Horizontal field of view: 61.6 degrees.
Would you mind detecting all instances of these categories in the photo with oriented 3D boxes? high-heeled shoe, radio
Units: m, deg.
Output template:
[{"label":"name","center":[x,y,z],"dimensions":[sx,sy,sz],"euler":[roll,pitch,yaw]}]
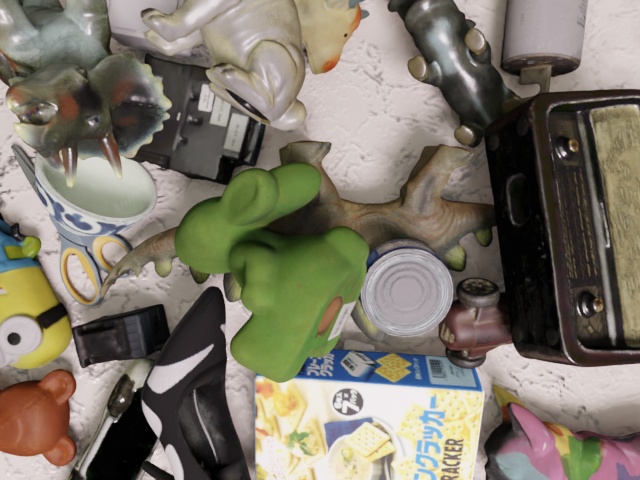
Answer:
[{"label":"high-heeled shoe","center":[-0.092,0.178,0.512],"dimensions":[0.145,0.086,0.248],"euler":[24,107,16]},{"label":"radio","center":[0.226,-0.010,0.460],"dimensions":[0.131,0.073,0.229],"euler":[-3,81,-16]}]

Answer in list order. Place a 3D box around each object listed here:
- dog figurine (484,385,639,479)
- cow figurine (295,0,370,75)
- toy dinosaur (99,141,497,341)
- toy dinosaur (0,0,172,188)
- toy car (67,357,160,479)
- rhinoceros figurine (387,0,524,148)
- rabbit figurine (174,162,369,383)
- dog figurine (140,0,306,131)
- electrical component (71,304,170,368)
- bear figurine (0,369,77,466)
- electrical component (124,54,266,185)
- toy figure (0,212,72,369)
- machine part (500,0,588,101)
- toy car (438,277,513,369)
[{"label":"dog figurine","center":[0.275,0.215,0.531],"dimensions":[0.219,0.108,0.191],"euler":[45,95,4]},{"label":"cow figurine","center":[-0.031,-0.261,0.551],"dimensions":[0.127,0.085,0.195],"euler":[-24,89,10]},{"label":"toy dinosaur","center":[-0.001,-0.002,0.545],"dimensions":[0.472,0.105,0.198],"euler":[1,95,8]},{"label":"toy dinosaur","center":[-0.274,-0.185,0.530],"dimensions":[0.131,0.405,0.191],"euler":[-27,128,-27]},{"label":"toy car","center":[-0.212,0.222,0.582],"dimensions":[0.073,0.056,0.201],"euler":[26,95,-22]},{"label":"rhinoceros figurine","center":[0.134,-0.184,0.528],"dimensions":[0.073,0.112,0.190],"euler":[-29,104,32]},{"label":"rabbit figurine","center":[-0.055,0.012,0.454],"dimensions":[0.170,0.121,0.159],"euler":[30,115,20]},{"label":"dog figurine","center":[-0.042,-0.216,0.475],"dimensions":[0.172,0.121,0.190],"euler":[37,88,-28]},{"label":"electrical component","center":[-0.190,0.098,0.573],"dimensions":[0.119,0.075,0.047],"euler":[-13,91,8]},{"label":"bear figurine","center":[-0.369,0.195,0.564],"dimensions":[0.196,0.132,0.120],"euler":[5,95,10]},{"label":"electrical component","center":[-0.128,-0.122,0.571],"dimensions":[0.134,0.058,0.114],"euler":[16,94,2]},{"label":"toy figure","center":[-0.332,0.051,0.580],"dimensions":[0.082,0.089,0.180],"euler":[-34,78,33]},{"label":"machine part","center":[0.227,-0.255,0.532],"dimensions":[0.079,0.079,0.243],"euler":[6,91,4]},{"label":"toy car","center":[0.211,0.074,0.522],"dimensions":[0.202,0.053,0.089],"euler":[-5,118,-14]}]
